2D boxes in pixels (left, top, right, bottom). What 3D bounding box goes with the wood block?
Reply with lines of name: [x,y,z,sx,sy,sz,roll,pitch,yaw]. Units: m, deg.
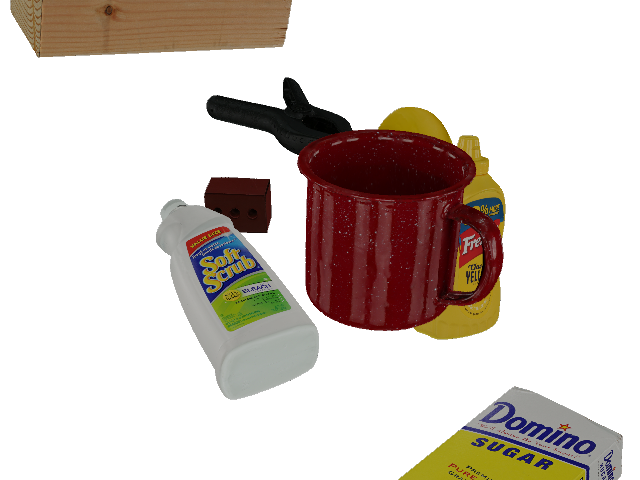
wood block: [-0.132,-0.208,0.851,0.205,0.091,0.090,-8,39,-28]

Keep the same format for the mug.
mug: [0.043,-0.002,0.565,0.117,0.081,0.093,19,31,30]

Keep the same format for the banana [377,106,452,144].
banana: [0.070,-0.063,0.797,0.037,0.070,0.198,26,24,-17]

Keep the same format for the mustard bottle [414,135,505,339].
mustard bottle: [0.137,-0.006,1.029,0.096,0.192,0.058,-10,19,-36]

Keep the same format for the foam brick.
foam brick: [-0.102,-0.044,1.322,0.078,0.053,0.051,2,28,6]

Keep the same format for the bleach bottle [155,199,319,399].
bleach bottle: [-0.101,0.039,1.023,0.102,0.068,0.251,-18,42,-23]

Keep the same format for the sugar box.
sugar box: [0.113,0.169,0.709,0.176,0.048,0.093,-33,39,-33]

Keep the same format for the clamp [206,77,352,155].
clamp: [-0.035,-0.122,1.103,0.120,0.039,0.172,-20,38,-28]
